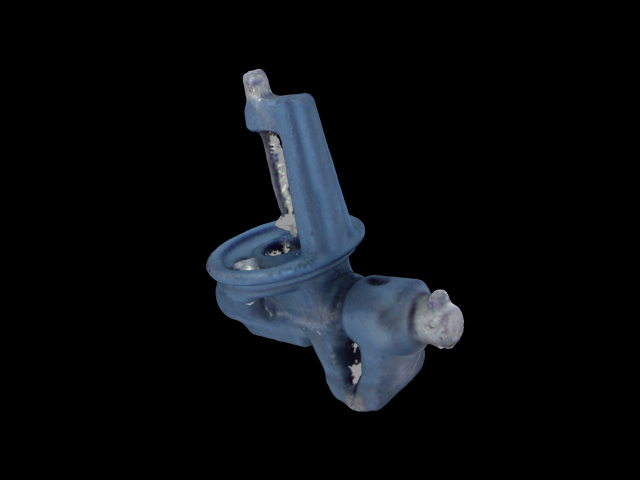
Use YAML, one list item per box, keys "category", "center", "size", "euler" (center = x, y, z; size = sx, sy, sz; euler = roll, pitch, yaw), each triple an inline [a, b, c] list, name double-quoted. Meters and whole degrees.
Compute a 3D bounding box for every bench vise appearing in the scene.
- category: "bench vise"
  center: [0.008, -0.004, 0.410]
  size: [0.207, 0.220, 0.122]
  euler: [11, 32, 19]
